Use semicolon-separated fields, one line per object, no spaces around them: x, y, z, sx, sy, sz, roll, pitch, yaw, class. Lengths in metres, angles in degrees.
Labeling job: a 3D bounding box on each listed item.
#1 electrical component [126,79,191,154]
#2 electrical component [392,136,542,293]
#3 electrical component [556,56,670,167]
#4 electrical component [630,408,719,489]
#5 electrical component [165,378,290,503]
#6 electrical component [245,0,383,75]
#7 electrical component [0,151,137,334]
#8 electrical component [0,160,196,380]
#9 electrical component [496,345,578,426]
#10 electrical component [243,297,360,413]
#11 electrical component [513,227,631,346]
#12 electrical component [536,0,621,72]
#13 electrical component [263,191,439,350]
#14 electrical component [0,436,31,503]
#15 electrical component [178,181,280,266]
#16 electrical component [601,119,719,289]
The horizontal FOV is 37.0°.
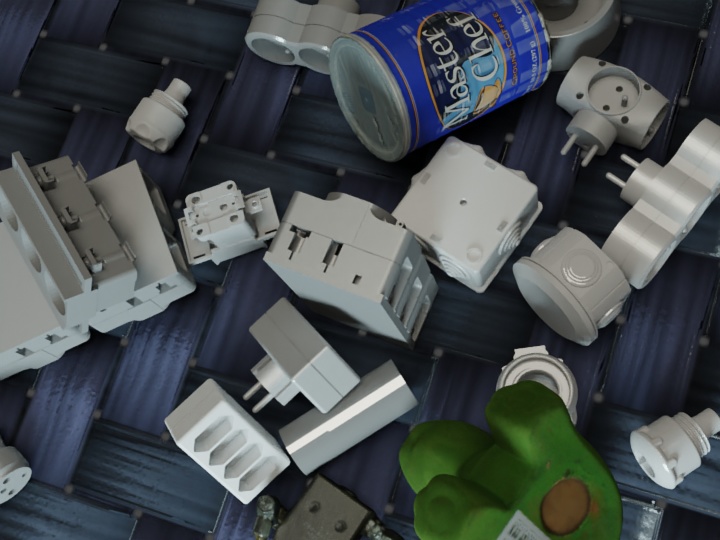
-0.168;-0.134;0.919;0.043;0.043;0.062;27;78;17;electrical component
0.082;-0.045;0.840;0.100;0.048;0.099;34;81;18;electrical component
0.188;-0.117;0.844;0.077;0.044;0.079;33;81;18;electrical component
0.227;0.121;0.763;0.062;0.048;0.048;-31;70;-7;electrical component
-0.106;0.121;0.816;0.047;0.083;0.076;-43;32;-4;electrical component
-0.022;-0.209;0.909;0.138;0.052;0.073;15;76;15;electrical component
-0.222;-0.024;0.814;0.063;0.078;0.121;-23;67;-28;electrical component
-0.240;0.004;0.880;0.186;0.060;0.105;-24;70;3;electrical component
0.129;0.092;0.783;0.058;0.057;0.078;-8;71;8;electrical component
-0.056;0.076;0.810;0.076;0.047;0.083;-43;38;-4;electrical component
0.155;0.012;0.792;0.051;0.080;0.080;-41;70;-9;electrical component
0.159;-0.224;0.874;0.108;0.060;0.108;-3;72;10;electrical component
0.000;0.000;0.787;0.089;0.150;0.061;20;79;16;electrical component
-0.294;0.152;0.852;0.055;0.045;0.045;42;84;19;electrical component
-0.109;-0.039;0.867;0.081;0.063;0.042;-19;69;4;electrical component
0.223;-0.060;0.815;0.074;0.052;0.138;37;83;19;electrical component
